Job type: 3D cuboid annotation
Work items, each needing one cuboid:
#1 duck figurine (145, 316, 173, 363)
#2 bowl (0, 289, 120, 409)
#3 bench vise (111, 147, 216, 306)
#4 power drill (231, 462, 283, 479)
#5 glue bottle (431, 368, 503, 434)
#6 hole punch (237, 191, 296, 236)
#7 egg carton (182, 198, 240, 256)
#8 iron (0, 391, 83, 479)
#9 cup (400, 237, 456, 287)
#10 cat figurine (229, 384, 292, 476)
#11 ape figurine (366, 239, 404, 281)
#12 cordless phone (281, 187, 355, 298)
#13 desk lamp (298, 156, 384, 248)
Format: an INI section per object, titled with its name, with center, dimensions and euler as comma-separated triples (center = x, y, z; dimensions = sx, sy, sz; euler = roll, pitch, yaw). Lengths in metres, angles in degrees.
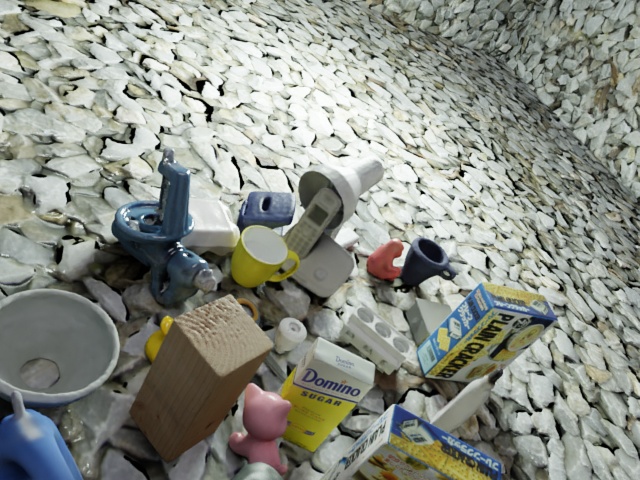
[duck figurine]
center = -0.192, 0.149, 0.825
dimensions = 0.104, 0.086, 0.077
euler = 31, 35, -3
[bowl]
center = -0.345, 0.147, 0.720
dimensions = 0.168, 0.074, 0.167
euler = 21, 37, -17
[bench vise]
center = -0.221, -0.022, 0.889
dimensions = 0.207, 0.219, 0.122
euler = 34, 35, 2
[power drill]
center = -0.125, 0.331, 0.556
dimensions = 0.075, 0.208, 0.230
euler = 38, 36, 8
[glue bottle]
center = 0.250, 0.265, 0.954
dimensions = 0.037, 0.173, 0.078
euler = 42, 36, 13
[hole punch]
center = -0.106, -0.051, 1.123
dimensions = 0.101, 0.091, 0.108
euler = 22, 37, -15
[egg carton]
center = -0.219, -0.022, 1.021
dimensions = 0.151, 0.069, 0.107
euler = 0, 47, -37
[iron]
center = -0.264, 0.278, 0.570
dimensions = 0.119, 0.141, 0.258
euler = -18, 59, -48
[cup]
center = 0.229, 0.064, 1.243
dimensions = 0.117, 0.095, 0.092
euler = 40, 36, 10
[cat figurine]
center = -0.071, 0.260, 0.760
dimensions = 0.067, 0.117, 0.127
euler = 8, 42, -31
[ape figurine]
center = 0.146, 0.036, 1.215
dimensions = 0.076, 0.092, 0.077
euler = 16, 39, -22
[cordless phone]
center = 0.010, 0.004, 1.067
dimensions = 0.147, 0.185, 0.094
euler = 36, 35, 4
[desk lamp]
center = 0.034, -0.072, 1.150
dimensions = 0.117, 0.213, 0.204
euler = 45, 37, 16
